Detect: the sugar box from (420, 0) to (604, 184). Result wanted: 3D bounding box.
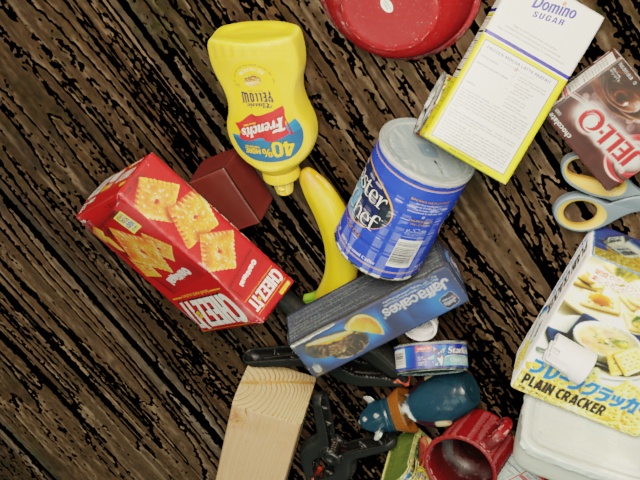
[{"bbox_3d":[0.176,-0.151,0.992,0.093,0.048,0.176,29,97,-6],"label":"sugar box"}]

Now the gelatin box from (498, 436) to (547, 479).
[{"bbox_3d":[0.238,0.297,1.365,0.073,0.030,0.089,42,124,-15],"label":"gelatin box"}]

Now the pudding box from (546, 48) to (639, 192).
[{"bbox_3d":[0.281,-0.115,1.028,0.090,0.039,0.113,-37,109,21],"label":"pudding box"}]

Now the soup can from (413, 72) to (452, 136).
[{"bbox_3d":[0.153,-0.114,1.057,0.102,0.068,0.069,26,129,-3],"label":"soup can"}]

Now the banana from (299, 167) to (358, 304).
[{"bbox_3d":[0.010,0.007,1.210,0.070,0.037,0.198,8,128,10],"label":"banana"}]

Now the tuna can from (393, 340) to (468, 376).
[{"bbox_3d":[0.130,0.139,1.244,0.086,0.034,0.086,-3,168,-1],"label":"tuna can"}]

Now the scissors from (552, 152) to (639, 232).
[{"bbox_3d":[0.329,-0.025,1.101,0.201,0.016,0.096,27,119,-6],"label":"scissors"}]

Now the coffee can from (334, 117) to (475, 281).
[{"bbox_3d":[0.086,-0.042,1.110,0.103,0.102,0.140,23,129,-2],"label":"coffee can"}]

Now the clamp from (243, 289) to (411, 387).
[{"bbox_3d":[0.008,0.138,1.307,0.210,0.036,0.165,24,140,-7],"label":"clamp"}]

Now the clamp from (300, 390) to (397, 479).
[{"bbox_3d":[0.014,0.267,1.404,0.120,0.039,0.172,41,130,2],"label":"clamp"}]

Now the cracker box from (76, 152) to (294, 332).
[{"bbox_3d":[-0.157,0.011,1.199,0.213,0.072,0.164,44,154,-17],"label":"cracker box"}]

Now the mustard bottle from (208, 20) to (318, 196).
[{"bbox_3d":[-0.052,-0.130,1.113,0.096,0.058,0.191,2,126,17],"label":"mustard bottle"}]

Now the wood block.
[{"bbox_3d":[-0.076,0.266,1.396,0.091,0.090,0.206,17,128,4],"label":"wood block"}]

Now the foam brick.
[{"bbox_3d":[-0.099,-0.055,1.188,0.053,0.051,0.078,-18,118,29],"label":"foam brick"}]

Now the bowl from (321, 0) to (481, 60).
[{"bbox_3d":[0.070,-0.232,1.004,0.162,0.055,0.162,8,127,11],"label":"bowl"}]

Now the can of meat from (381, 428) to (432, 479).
[{"bbox_3d":[0.128,0.298,1.354,0.084,0.102,0.058,42,125,-13],"label":"can of meat"}]

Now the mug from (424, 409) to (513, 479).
[{"bbox_3d":[0.191,0.251,1.293,0.093,0.081,0.117,44,126,7],"label":"mug"}]
